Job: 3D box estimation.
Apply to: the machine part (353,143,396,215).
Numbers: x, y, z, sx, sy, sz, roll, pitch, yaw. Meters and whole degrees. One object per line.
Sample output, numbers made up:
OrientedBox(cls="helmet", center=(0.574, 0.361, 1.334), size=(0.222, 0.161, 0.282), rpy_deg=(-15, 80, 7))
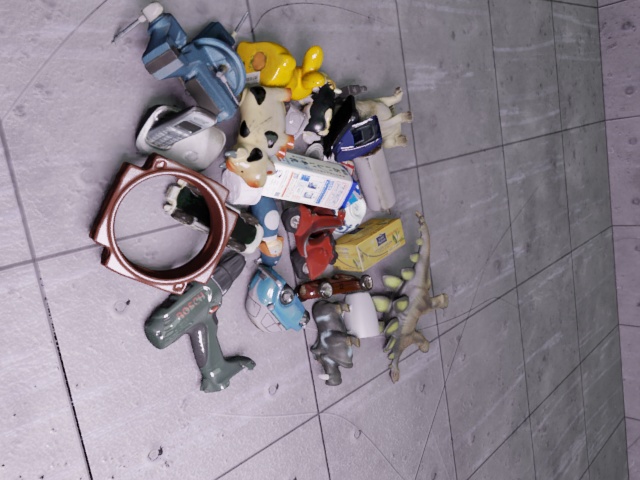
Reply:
OrientedBox(cls="machine part", center=(0.128, -0.152, 1.271), size=(0.079, 0.079, 0.242), rpy_deg=(-53, 138, -29))

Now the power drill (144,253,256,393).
OrientedBox(cls="power drill", center=(-0.193, 0.160, 0.996), size=(0.232, 0.086, 0.207), rpy_deg=(-34, 118, -36))

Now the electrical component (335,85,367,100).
OrientedBox(cls="electrical component", center=(0.061, -0.340, 1.239), size=(0.094, 0.063, 0.021), rpy_deg=(-18, 98, -41))

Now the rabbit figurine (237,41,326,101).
OrientedBox(cls="rabbit figurine", center=(-0.065, -0.335, 1.079), size=(0.173, 0.162, 0.122), rpy_deg=(11, 70, -61))

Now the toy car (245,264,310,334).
OrientedBox(cls="toy car", center=(-0.097, 0.133, 1.083), size=(0.103, 0.109, 0.161), rpy_deg=(-38, 130, -12))

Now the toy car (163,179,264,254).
OrientedBox(cls="toy car", center=(-0.194, -0.041, 0.996), size=(0.201, 0.056, 0.073), rpy_deg=(31, 76, -29))

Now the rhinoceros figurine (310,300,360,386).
OrientedBox(cls="rhinoceros figurine", center=(0.026, 0.225, 1.190), size=(0.073, 0.112, 0.190), rpy_deg=(12, 67, -71))

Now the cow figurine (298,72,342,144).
OrientedBox(cls="cow figurine", center=(0.000, -0.295, 1.160), size=(0.068, 0.098, 0.167), rpy_deg=(24, 75, -35))

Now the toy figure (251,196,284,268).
OrientedBox(cls="toy figure", center=(-0.107, -0.014, 1.092), size=(0.064, 0.058, 0.154), rpy_deg=(-12, 102, -11))

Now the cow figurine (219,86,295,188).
OrientedBox(cls="cow figurine", center=(-0.116, -0.188, 0.979), size=(0.127, 0.085, 0.195), rpy_deg=(4, 75, -21))

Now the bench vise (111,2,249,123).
OrientedBox(cls="bench vise", center=(-0.211, -0.330, 0.947), size=(0.223, 0.129, 0.241), rpy_deg=(43, 39, -21))

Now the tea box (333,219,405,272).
OrientedBox(cls="tea box", center=(0.113, 0.009, 1.273), size=(0.169, 0.098, 0.068), rpy_deg=(-32, 113, -40))

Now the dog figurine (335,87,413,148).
OrientedBox(cls="dog figurine", center=(0.106, -0.271, 1.284), size=(0.191, 0.121, 0.172), rpy_deg=(-12, 143, -10))

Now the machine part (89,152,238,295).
OrientedBox(cls="machine part", center=(-0.253, -0.025, 0.883), size=(0.201, 0.087, 0.201), rpy_deg=(26, 86, -28))

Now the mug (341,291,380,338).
OrientedBox(cls="mug", center=(0.085, 0.178, 1.270), size=(0.109, 0.081, 0.107), rpy_deg=(2, 77, -37))

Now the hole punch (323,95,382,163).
OrientedBox(cls="hole punch", center=(0.067, -0.225, 1.140), size=(0.092, 0.115, 0.142), rpy_deg=(27, 36, -24))

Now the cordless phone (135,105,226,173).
OrientedBox(cls="cordless phone", center=(-0.207, -0.181, 0.902), size=(0.146, 0.184, 0.088), rpy_deg=(20, 73, -42))

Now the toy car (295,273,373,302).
OrientedBox(cls="toy car", center=(0.034, 0.103, 1.203), size=(0.202, 0.089, 0.053), rpy_deg=(-6, 82, -44))

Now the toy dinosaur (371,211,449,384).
OrientedBox(cls="toy dinosaur", center=(0.222, 0.152, 1.337), size=(0.198, 0.105, 0.470), rpy_deg=(-3, 110, -40))

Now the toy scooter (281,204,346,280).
OrientedBox(cls="toy scooter", center=(-0.002, -0.003, 1.131), size=(0.135, 0.075, 0.183), rpy_deg=(-19, 125, -13))
